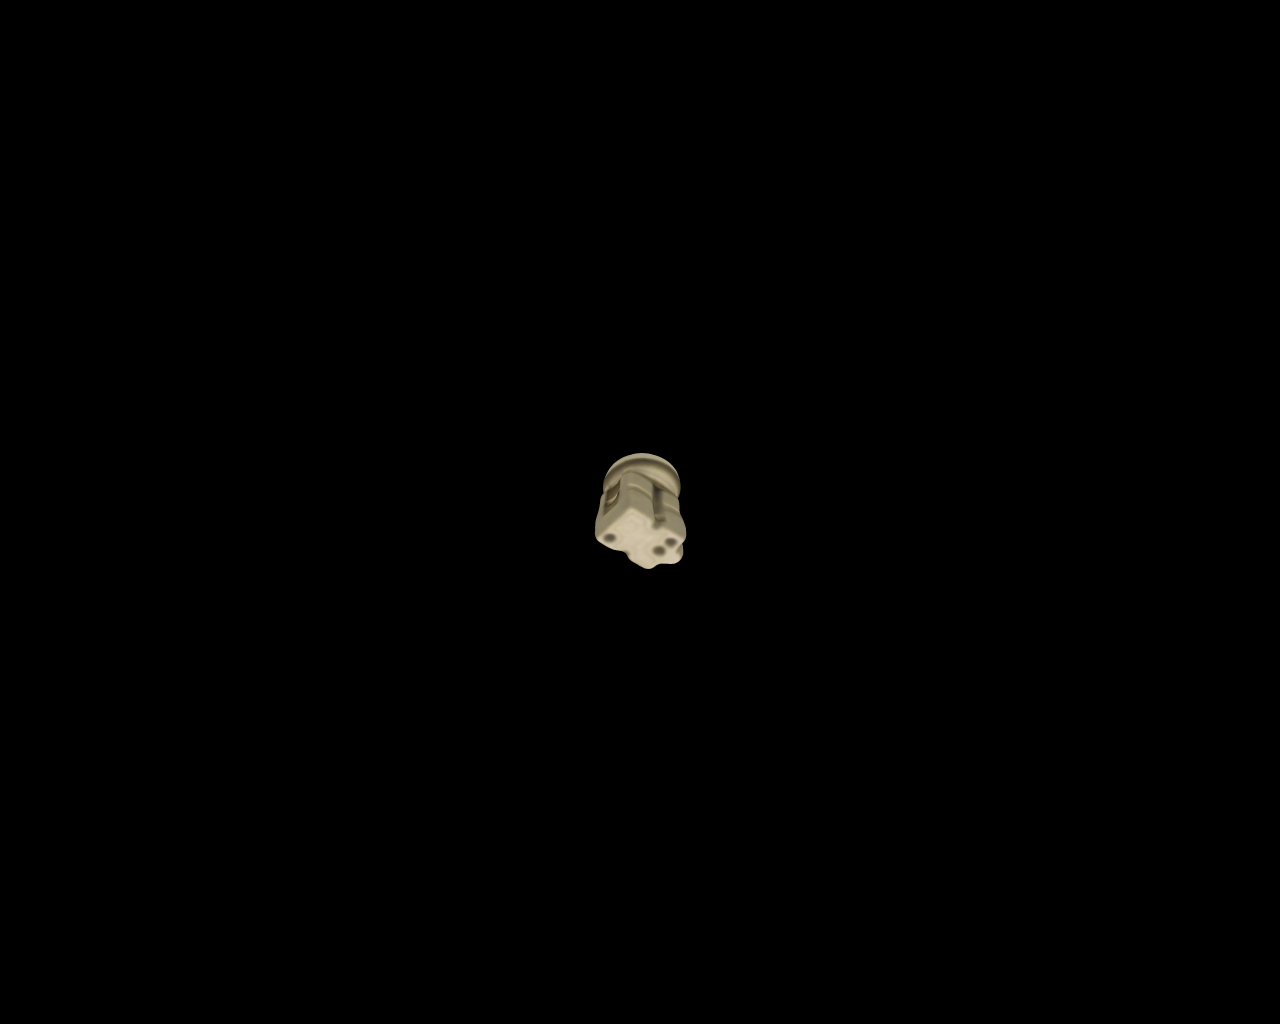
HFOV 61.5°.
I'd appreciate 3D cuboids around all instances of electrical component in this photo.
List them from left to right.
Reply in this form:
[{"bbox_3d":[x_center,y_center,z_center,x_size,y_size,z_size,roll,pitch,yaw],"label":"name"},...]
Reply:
[{"bbox_3d":[0.001,-0.003,0.650,0.066,0.055,0.048,32,-54,-27],"label":"electrical component"}]
